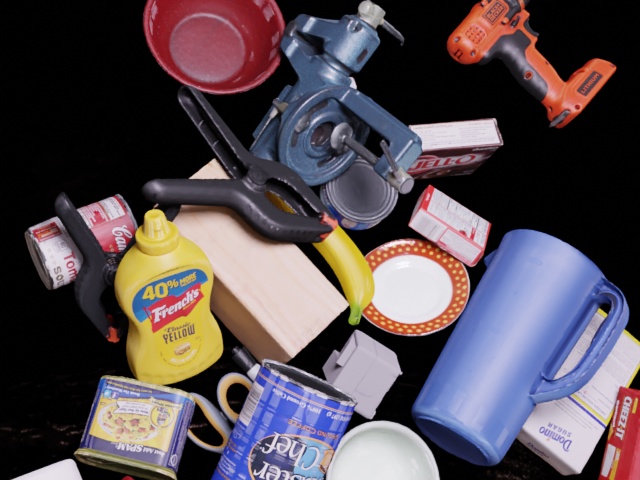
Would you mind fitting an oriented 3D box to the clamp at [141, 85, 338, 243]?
[{"bbox_3d":[-0.078,-0.051,1.068,0.210,0.036,0.164,35,42,-13],"label":"clamp"}]

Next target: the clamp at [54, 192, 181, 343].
[{"bbox_3d":[-0.211,0.022,1.053,0.120,0.039,0.172,9,113,-19],"label":"clamp"}]

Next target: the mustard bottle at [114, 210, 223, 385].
[{"bbox_3d":[-0.150,0.052,1.043,0.096,0.192,0.058,-18,40,-20],"label":"mustard bottle"}]

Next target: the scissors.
[{"bbox_3d":[-0.061,0.220,1.105,0.202,0.016,0.096,41,69,-1],"label":"scissors"}]

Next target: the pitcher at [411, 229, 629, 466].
[{"bbox_3d":[0.210,0.120,1.151,0.145,0.149,0.242,35,70,-3],"label":"pitcher"}]

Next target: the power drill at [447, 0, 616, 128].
[{"bbox_3d":[0.273,-0.245,1.331,0.187,0.057,0.184,41,70,2],"label":"power drill"}]

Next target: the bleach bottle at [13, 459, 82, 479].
[{"bbox_3d":[-0.234,0.339,0.992,0.102,0.068,0.251,-18,81,-20],"label":"bleach bottle"}]

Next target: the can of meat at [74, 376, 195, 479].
[{"bbox_3d":[-0.180,0.186,1.052,0.102,0.057,0.084,12,67,2],"label":"can of meat"}]

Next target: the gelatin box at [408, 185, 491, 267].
[{"bbox_3d":[0.148,-0.016,1.214,0.089,0.030,0.073,33,28,-2],"label":"gelatin box"}]

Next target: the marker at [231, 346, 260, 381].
[{"bbox_3d":[-0.050,0.159,1.126,0.121,0.020,0.020,47,67,2],"label":"marker"}]

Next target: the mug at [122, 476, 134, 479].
[{"bbox_3d":[-0.151,0.274,1.026,0.093,0.082,0.117,-38,87,-23],"label":"mug"}]

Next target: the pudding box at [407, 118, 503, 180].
[{"bbox_3d":[0.139,-0.103,1.226,0.113,0.090,0.039,-9,75,-19],"label":"pudding box"}]

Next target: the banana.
[{"bbox_3d":[0.004,0.003,1.171,0.198,0.037,0.069,53,27,14],"label":"banana"}]

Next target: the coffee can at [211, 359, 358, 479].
[{"bbox_3d":[-0.037,0.200,1.033,0.102,0.103,0.140,24,90,-8],"label":"coffee can"}]

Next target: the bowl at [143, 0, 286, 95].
[{"bbox_3d":[-0.122,-0.229,1.208,0.162,0.055,0.162,5,72,-15],"label":"bowl"}]

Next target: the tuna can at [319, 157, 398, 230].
[{"bbox_3d":[0.043,-0.055,1.214,0.086,0.034,0.086,5,72,-15],"label":"tuna can"}]

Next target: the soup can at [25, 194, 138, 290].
[{"bbox_3d":[-0.241,0.002,1.093,0.102,0.069,0.068,-23,81,-21],"label":"soup can"}]

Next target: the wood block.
[{"bbox_3d":[-0.080,0.030,1.120,0.090,0.091,0.206,-42,87,-25],"label":"wood block"}]

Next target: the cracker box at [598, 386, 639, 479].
[{"bbox_3d":[0.421,0.264,1.178,0.213,0.072,0.164,14,90,-12],"label":"cracker box"}]

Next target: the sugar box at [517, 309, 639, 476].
[{"bbox_3d":[0.292,0.168,1.210,0.093,0.048,0.176,40,70,-3],"label":"sugar box"}]
